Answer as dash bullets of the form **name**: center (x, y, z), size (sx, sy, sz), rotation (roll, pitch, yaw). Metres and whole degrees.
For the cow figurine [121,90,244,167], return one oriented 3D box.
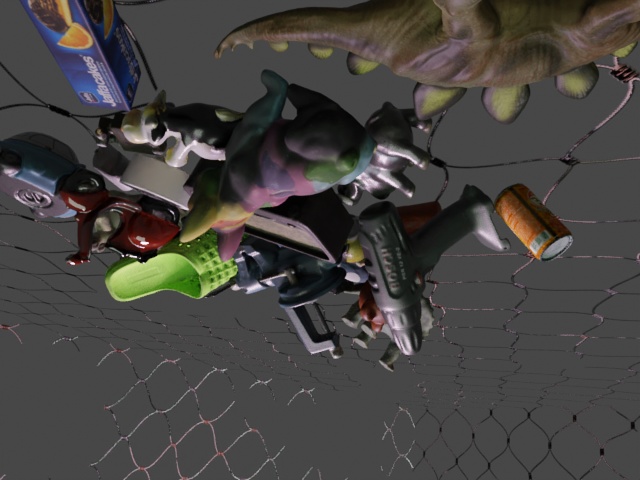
- **cow figurine**: center (-0.164, -0.141, 0.681), size (0.167, 0.068, 0.098), rotation (12, 151, -17)

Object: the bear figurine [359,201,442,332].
- **bear figurine**: center (0.131, 0.046, 0.858), size (0.132, 0.196, 0.120), rotation (-2, 152, 21)

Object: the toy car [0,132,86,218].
- **toy car**: center (-0.421, -0.106, 0.803), size (0.109, 0.103, 0.161), rotation (-21, 141, 36)

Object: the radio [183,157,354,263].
- **radio**: center (-0.076, -0.051, 0.778), size (0.230, 0.073, 0.131), rotation (17, 162, 26)

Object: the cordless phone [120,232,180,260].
- **cordless phone**: center (-0.305, 0.026, 1.033), size (0.147, 0.088, 0.184), rotation (-20, -167, -13)

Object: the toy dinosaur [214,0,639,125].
- **toy dinosaur**: center (0.119, -0.179, 0.456), size (0.472, 0.105, 0.198), rotation (9, 161, 8)

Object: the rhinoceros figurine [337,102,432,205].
- **rhinoceros figurine**: center (0.073, -0.098, 0.694), size (0.112, 0.073, 0.190), rotation (10, 157, -9)

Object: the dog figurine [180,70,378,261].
- **dog figurine**: center (-0.062, -0.065, 0.613), size (0.192, 0.219, 0.108), rotation (37, -176, 37)

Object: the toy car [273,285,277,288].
- **toy car**: center (-0.094, 0.070, 1.174), size (0.089, 0.053, 0.202), rotation (14, 163, 15)

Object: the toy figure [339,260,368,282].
- **toy figure**: center (0.041, 0.041, 1.060), size (0.154, 0.058, 0.064), rotation (20, 126, -22)

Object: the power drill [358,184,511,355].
- **power drill**: center (0.165, 0.030, 0.777), size (0.207, 0.231, 0.086), rotation (-27, -163, -2)

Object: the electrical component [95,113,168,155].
- **electrical component**: center (-0.260, -0.141, 0.741), size (0.102, 0.045, 0.078), rotation (10, 156, -5)

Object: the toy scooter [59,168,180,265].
- **toy scooter**: center (-0.304, -0.015, 0.797), size (0.183, 0.135, 0.075), rotation (24, 173, -37)

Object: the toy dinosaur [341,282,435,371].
- **toy dinosaur**: center (0.154, 0.145, 1.141), size (0.131, 0.192, 0.404), rotation (32, 161, 26)

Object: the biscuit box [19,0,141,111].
- **biscuit box**: center (-0.240, -0.215, 0.541), size (0.063, 0.059, 0.202), rotation (8, 157, 1)

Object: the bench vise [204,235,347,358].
- **bench vise**: center (-0.041, 0.094, 0.879), size (0.224, 0.129, 0.240), rotation (-22, 102, 19)

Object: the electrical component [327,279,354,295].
- **electrical component**: center (0.005, 0.081, 1.138), size (0.119, 0.047, 0.075), rotation (4, -174, 32)

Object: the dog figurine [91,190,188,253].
- **dog figurine**: center (-0.297, -0.044, 0.940), size (0.191, 0.121, 0.172), rotation (-5, -164, -15)

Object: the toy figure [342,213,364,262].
- **toy figure**: center (-0.001, -0.006, 0.930), size (0.180, 0.082, 0.089), rotation (-1, 151, 18)
